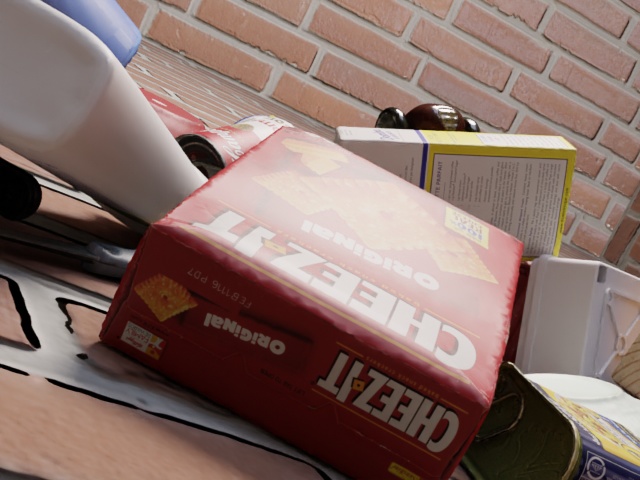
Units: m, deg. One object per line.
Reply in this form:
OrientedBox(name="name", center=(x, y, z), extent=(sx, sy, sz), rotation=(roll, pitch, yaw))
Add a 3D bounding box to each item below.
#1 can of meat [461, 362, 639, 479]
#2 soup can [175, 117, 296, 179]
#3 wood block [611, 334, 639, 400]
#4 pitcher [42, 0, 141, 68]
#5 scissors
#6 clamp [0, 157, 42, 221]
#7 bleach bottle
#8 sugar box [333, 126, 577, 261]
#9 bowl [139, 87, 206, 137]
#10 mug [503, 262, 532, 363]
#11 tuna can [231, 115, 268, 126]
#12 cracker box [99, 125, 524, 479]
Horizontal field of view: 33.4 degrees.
OrientedBox(name="can of meat", center=(0.127, 0.115, 0.537), extent=(0.083, 0.057, 0.102), rotation=(26, 9, -20))
OrientedBox(name="soup can", center=(-0.064, -0.057, 0.835), extent=(0.069, 0.068, 0.102), rotation=(32, 30, 27))
OrientedBox(name="wood block", center=(0.313, 0.122, 0.803), extent=(0.090, 0.091, 0.205), rotation=(34, -2, 44))
OrientedBox(name="pitcher", center=(-0.291, -0.235, 0.986), extent=(0.149, 0.145, 0.242), rotation=(-5, -46, 52))
OrientedBox(name="scissors", center=(-0.096, 0.020, 0.557), extent=(0.096, 0.016, 0.201), rotation=(32, 10, 27))
OrientedBox(name="clamp", center=(-0.208, -0.051, 0.560), extent=(0.120, 0.039, 0.171), rotation=(26, 8, -22))
OrientedBox(name="bleach bottle", center=(-0.122, -0.050, 0.608), extent=(0.103, 0.068, 0.250), rotation=(30, -8, 15))
OrientedBox(name="sugar box", center=(0.095, -0.033, 0.796), extent=(0.176, 0.093, 0.048), rotation=(3, 20, -5))
OrientedBox(name="bowl", center=(-0.158, -0.101, 0.967), extent=(0.162, 0.055, 0.162), rotation=(27, 8, -4))
OrientedBox(name="mug", center=(0.141, 0.051, 0.877), extent=(0.117, 0.081, 0.093), rotation=(29, 9, 11))
OrientedBox(name="tuna can", center=(-0.056, -0.073, 1.003), extent=(0.086, 0.086, 0.034), rotation=(21, 10, -36))
OrientedBox(name="cracker box", center=(0.012, 0.022, 0.542), extent=(0.164, 0.072, 0.213), rotation=(27, 22, 5))
